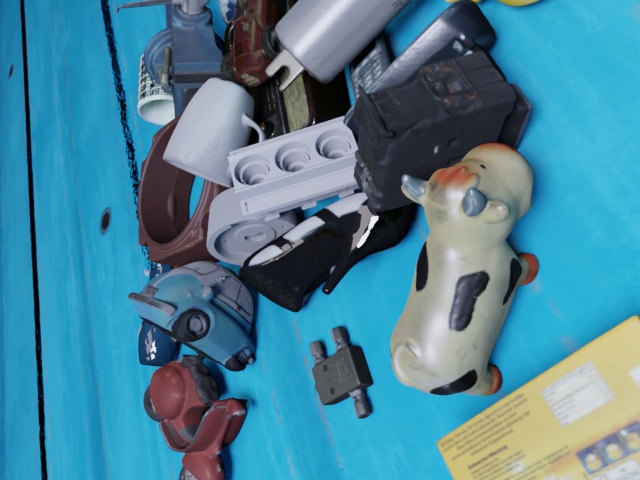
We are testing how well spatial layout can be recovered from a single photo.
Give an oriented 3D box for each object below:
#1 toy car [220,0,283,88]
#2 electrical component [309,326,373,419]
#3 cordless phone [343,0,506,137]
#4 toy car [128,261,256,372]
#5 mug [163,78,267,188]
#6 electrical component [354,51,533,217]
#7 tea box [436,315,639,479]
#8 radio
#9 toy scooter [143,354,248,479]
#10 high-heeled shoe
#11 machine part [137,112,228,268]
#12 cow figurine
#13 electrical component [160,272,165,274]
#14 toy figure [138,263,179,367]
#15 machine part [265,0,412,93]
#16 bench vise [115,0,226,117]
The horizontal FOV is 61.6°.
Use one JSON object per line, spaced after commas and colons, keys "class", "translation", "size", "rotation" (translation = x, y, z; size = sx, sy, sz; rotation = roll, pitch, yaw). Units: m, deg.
{"class": "toy car", "translation": [-0.074, -0.270, 0.602], "size": [0.089, 0.053, 0.202], "rotation": [-10, 76, 48]}
{"class": "electrical component", "translation": [0.020, 0.137, 0.540], "size": [0.063, 0.021, 0.094], "rotation": [-40, 55, 33]}
{"class": "cordless phone", "translation": [0.085, -0.180, 0.515], "size": [0.146, 0.088, 0.184], "rotation": [-43, 35, 31]}
{"class": "toy car", "translation": [-0.131, 0.080, 0.631], "size": [0.109, 0.161, 0.103], "rotation": [9, 64, 47]}
{"class": "mug", "translation": [-0.107, -0.118, 0.591], "size": [0.110, 0.080, 0.107], "rotation": [18, 88, 28]}
{"class": "electrical component", "translation": [0.096, -0.082, 0.431], "size": [0.134, 0.114, 0.058], "rotation": [-17, 61, -5]}
{"class": "tea box", "translation": [0.173, 0.135, 0.349], "size": [0.169, 0.068, 0.098], "rotation": [-46, 51, 30]}
{"class": "radio", "translation": [-0.043, -0.192, 0.642], "size": [0.131, 0.073, 0.229], "rotation": [-28, 62, 38]}
{"class": "toy scooter", "translation": [-0.146, 0.208, 0.657], "size": [0.135, 0.075, 0.184], "rotation": [-53, 52, 24]}
{"class": "high-heeled shoe", "translation": [-0.001, -0.002, 0.572], "size": [0.145, 0.086, 0.249], "rotation": [-55, 23, -20]}
{"class": "machine part", "translation": [-0.170, -0.071, 0.737], "size": [0.201, 0.087, 0.201], "rotation": [-19, 68, 44]}
{"class": "cow figurine", "translation": [0.104, 0.022, 0.404], "size": [0.086, 0.127, 0.194], "rotation": [24, 101, 43]}
{"class": "electrical component", "translation": [-0.178, 0.074, 0.710], "size": [0.078, 0.102, 0.045], "rotation": [-42, 54, 0]}
{"class": "toy figure", "translation": [-0.230, 0.104, 0.779], "size": [0.058, 0.064, 0.154], "rotation": [118, 157, -73]}
{"class": "machine part", "translation": [0.041, -0.231, 0.502], "size": [0.243, 0.079, 0.079], "rotation": [-40, 54, 19]}
{"class": "bench vise", "translation": [-0.190, -0.284, 0.748], "size": [0.223, 0.129, 0.241], "rotation": [90, 165, -61]}
